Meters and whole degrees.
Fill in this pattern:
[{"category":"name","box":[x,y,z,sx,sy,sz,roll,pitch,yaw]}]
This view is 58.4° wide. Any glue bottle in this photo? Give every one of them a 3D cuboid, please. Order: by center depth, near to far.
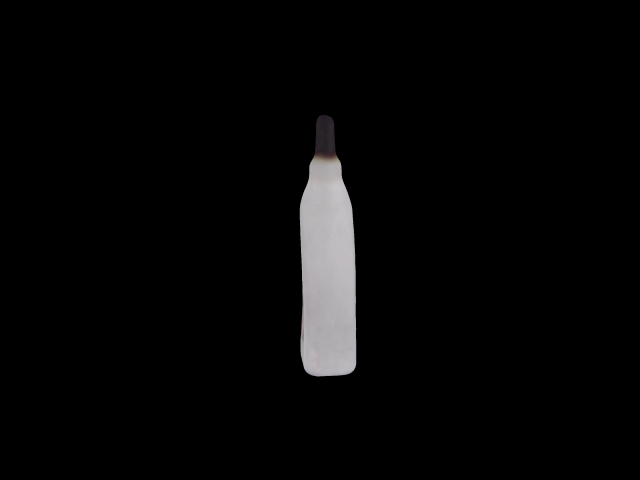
[{"category":"glue bottle","box":[0.004,0.001,0.400,0.037,0.173,0.078,-1,11,-7]}]
